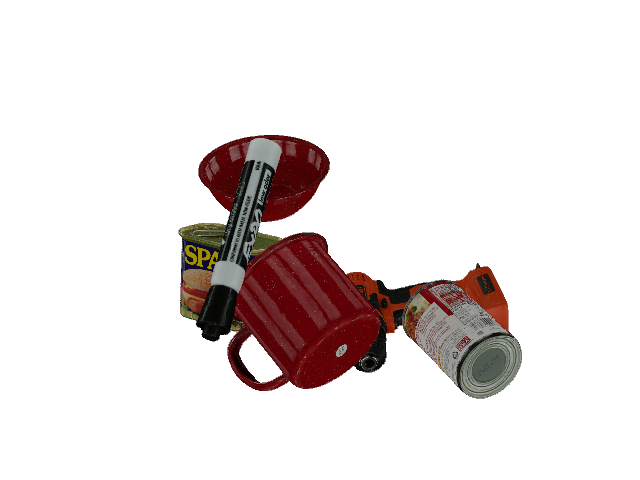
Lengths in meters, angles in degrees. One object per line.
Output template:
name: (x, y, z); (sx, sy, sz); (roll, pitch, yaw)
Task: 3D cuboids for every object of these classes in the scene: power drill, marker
power drill: (0.113, 0.085, 1.207); (0.187, 0.057, 0.184); (-4, 27, -2)
marker: (-0.045, -0.001, 0.590); (0.020, 0.121, 0.020); (12, -25, 5)

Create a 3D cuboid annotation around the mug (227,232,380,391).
mug: (-0.019, 0.063, 0.790); (0.082, 0.117, 0.093); (49, 4, 28)

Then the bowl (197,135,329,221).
bowl: (-0.069, -0.070, 1.320); (0.162, 0.055, 0.162); (-2, 33, 1)

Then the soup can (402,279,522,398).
soup can: (0.128, 0.088, 0.970); (0.068, 0.068, 0.102); (0, 26, -27)

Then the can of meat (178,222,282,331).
can of meat: (-0.086, 0.035, 1.010); (0.102, 0.084, 0.057); (13, 18, 32)
